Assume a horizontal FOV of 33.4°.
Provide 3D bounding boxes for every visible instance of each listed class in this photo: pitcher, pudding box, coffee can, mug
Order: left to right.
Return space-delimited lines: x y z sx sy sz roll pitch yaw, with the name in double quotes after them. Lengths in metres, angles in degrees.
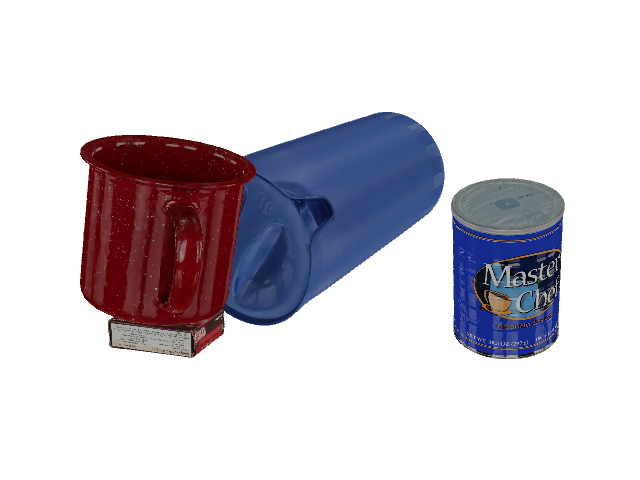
-0.082 -0.002 0.566 0.093 0.081 0.117 1 20 -23 "mug"
-0.183 0.104 1.276 0.114 0.039 0.090 3 14 18 "pudding box"
-0.004 -0.029 0.917 0.149 0.145 0.242 27 33 26 "pitcher"
0.176 0.026 1.010 0.103 0.140 0.103 -4 29 2 "coffee can"

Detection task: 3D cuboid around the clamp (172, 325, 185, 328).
-0.143 0.038 1.067 0.210 0.036 0.164 11 21 37 "clamp"
